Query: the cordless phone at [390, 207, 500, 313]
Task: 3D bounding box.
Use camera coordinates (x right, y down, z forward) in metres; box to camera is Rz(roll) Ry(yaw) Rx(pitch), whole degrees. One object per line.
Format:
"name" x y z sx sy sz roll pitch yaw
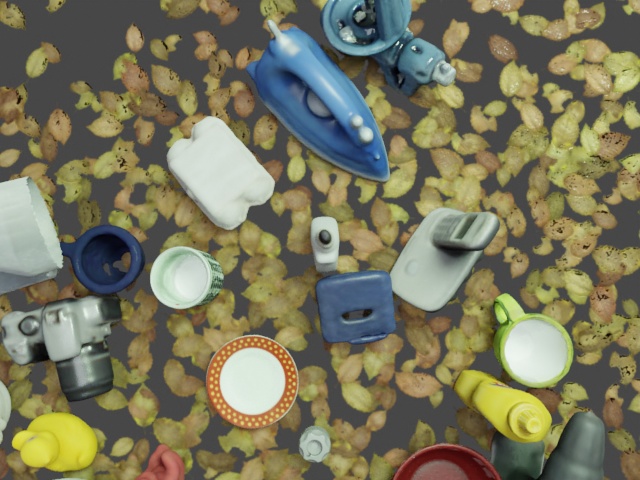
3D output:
"cordless phone" 0.164 0.024 0.744 0.094 0.185 0.148 30 86 3

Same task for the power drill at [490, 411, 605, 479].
"power drill" 0.276 0.308 0.711 0.075 0.208 0.230 10 86 1

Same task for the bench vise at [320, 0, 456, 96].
"bench vise" 0.096 -0.292 0.750 0.207 0.219 0.121 19 86 2

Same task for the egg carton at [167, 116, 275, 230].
"egg carton" -0.142 -0.094 0.811 0.107 0.069 0.150 -42 87 -3

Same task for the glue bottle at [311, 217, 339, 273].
"glue bottle" 0.007 0.003 0.752 0.037 0.173 0.078 -5 86 0

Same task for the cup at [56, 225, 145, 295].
"cup" -0.292 0.026 0.790 0.117 0.095 0.092 12 86 1

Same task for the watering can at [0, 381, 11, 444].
"watering can" -0.499 0.232 0.725 0.173 0.194 0.101 -1 86 0

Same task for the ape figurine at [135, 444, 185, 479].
"ape figurine" -0.222 0.327 0.769 0.078 0.092 0.076 -25 86 -1

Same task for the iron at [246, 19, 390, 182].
"iron" 0.013 -0.187 0.782 0.118 0.141 0.258 -43 87 -3

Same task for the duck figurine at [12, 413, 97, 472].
"duck figurine" -0.362 0.282 0.775 0.104 0.086 0.077 22 86 2

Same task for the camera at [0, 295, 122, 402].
"camera" -0.345 0.151 0.777 0.143 0.101 0.137 -14 86 -1

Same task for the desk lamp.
"desk lamp" -0.413 0.010 0.731 0.203 0.213 0.118 -19 86 -1

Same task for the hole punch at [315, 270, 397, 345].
"hole punch" 0.051 0.093 0.786 0.108 0.091 0.101 -9 86 0
